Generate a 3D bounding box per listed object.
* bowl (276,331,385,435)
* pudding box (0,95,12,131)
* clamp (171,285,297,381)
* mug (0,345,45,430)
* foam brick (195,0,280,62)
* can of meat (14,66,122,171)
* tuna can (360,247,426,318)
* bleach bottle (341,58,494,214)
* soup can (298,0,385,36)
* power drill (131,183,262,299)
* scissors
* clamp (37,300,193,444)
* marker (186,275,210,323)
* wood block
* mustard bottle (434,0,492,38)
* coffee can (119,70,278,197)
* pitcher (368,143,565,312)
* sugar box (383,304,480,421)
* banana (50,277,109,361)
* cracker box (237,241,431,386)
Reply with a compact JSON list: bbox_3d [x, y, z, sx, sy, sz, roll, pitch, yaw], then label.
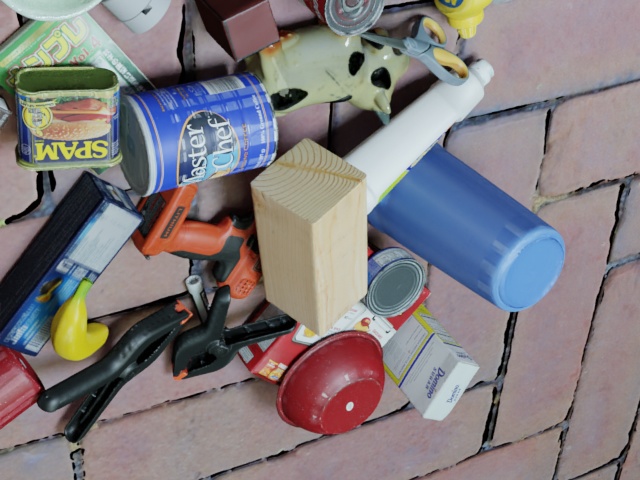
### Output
[{"bbox_3d":[0.026,0.195,1.363,0.161,0.055,0.162,-20,134,-23],"label":"bowl"},{"bbox_3d":[-0.359,-0.101,1.001,0.089,0.039,0.113,25,107,-42],"label":"pudding box"},{"bbox_3d":[-0.112,0.120,1.291,0.120,0.039,0.172,24,132,-27],"label":"clamp"},{"bbox_3d":[-0.356,0.165,1.180,0.081,0.093,0.117,-37,166,-11],"label":"mug"},{"bbox_3d":[-0.083,-0.223,1.060,0.051,0.078,0.053,-30,136,-11],"label":"foam brick"},{"bbox_3d":[-0.242,-0.118,1.023,0.102,0.057,0.084,-4,127,-16],"label":"can of meat"},{"bbox_3d":[0.086,0.051,1.309,0.086,0.034,0.086,-18,130,-23],"label":"tuna can"},{"bbox_3d":[0.111,-0.127,1.232,0.250,0.068,0.103,-43,177,-16],"label":"bleach bottle"},{"bbox_3d":[0.012,-0.257,1.077,0.068,0.102,0.068,-17,131,-22],"label":"soup can"},{"bbox_3d":[-0.107,-0.026,1.208,0.187,0.057,0.184,20,110,-41],"label":"power drill"},{"bbox_3d":[0.095,-0.223,1.160,0.016,0.096,0.201,-35,145,32],"label":"scissors"},{"bbox_3d":[-0.235,0.145,1.232,0.210,0.036,0.164,-44,165,-10],"label":"clamp"},{"bbox_3d":[-0.140,0.091,1.303,0.020,0.020,0.121,-26,133,-14],"label":"marker"},{"bbox_3d":[-0.008,0.001,1.183,0.090,0.091,0.206,-42,150,-27],"label":"wood block"},{"bbox_3d":[0.146,-0.298,1.137,0.058,0.096,0.191,-29,134,-12],"label":"mustard bottle"},{"bbox_3d":[-0.128,-0.109,1.081,0.140,0.103,0.103,-16,130,-26],"label":"coffee can"},{"bbox_3d":[0.179,-0.018,1.268,0.149,0.243,0.145,-40,134,-10],"label":"pitcher"},{"bbox_3d":[0.128,0.148,1.407,0.048,0.176,0.093,16,113,-40],"label":"sugar box"},{"bbox_3d":[-0.257,0.099,1.147,0.069,0.037,0.198,-45,173,-18],"label":"banana"},{"bbox_3d":[0.015,0.099,1.373,0.214,0.072,0.164,-49,135,7],"label":"cracker box"}]
